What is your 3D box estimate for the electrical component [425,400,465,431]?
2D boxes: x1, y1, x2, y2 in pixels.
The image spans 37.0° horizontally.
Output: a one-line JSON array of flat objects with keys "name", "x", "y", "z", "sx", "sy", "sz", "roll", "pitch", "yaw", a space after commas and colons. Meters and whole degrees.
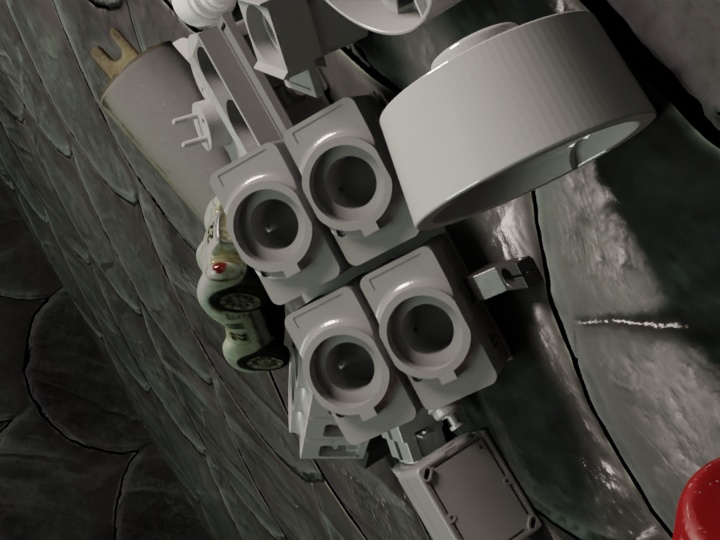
[{"name": "electrical component", "x": 0.048, "y": 0.077, "z": 0.756, "sx": 0.078, "sy": 0.040, "sz": 0.040, "roll": 58, "pitch": 160, "yaw": 9}]

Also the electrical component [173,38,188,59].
[{"name": "electrical component", "x": -0.160, "y": -0.141, "z": 0.941, "sx": 0.108, "sy": 0.060, "sz": 0.108, "roll": 49, "pitch": 157, "yaw": 30}]

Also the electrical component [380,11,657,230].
[{"name": "electrical component", "x": 0.060, "y": -0.067, "z": 0.447, "sx": 0.060, "sy": 0.108, "sz": 0.108, "roll": 66, "pitch": 161, "yaw": 6}]

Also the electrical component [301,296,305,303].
[{"name": "electrical component", "x": -0.010, "y": -0.003, "z": 0.748, "sx": 0.099, "sy": 0.064, "sz": 0.099, "roll": 160, "pitch": 90, "yaw": -79}]

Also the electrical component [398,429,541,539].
[{"name": "electrical component", "x": 0.080, "y": 0.172, "z": 0.774, "sx": 0.096, "sy": 0.062, "sz": 0.061, "roll": 59, "pitch": 160, "yaw": 5}]

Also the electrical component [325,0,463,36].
[{"name": "electrical component", "x": 0.010, "y": -0.159, "z": 0.498, "sx": 0.099, "sy": 0.064, "sz": 0.099, "roll": 49, "pitch": 157, "yaw": 30}]

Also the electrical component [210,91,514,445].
[{"name": "electrical component", "x": 0.000, "y": 0.000, "z": 0.654, "sx": 0.186, "sy": 0.105, "sz": 0.060, "roll": 62, "pitch": -161, "yaw": -2}]

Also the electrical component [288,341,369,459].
[{"name": "electrical component", "x": -0.022, "y": 0.085, "z": 0.852, "sx": 0.150, "sy": 0.062, "sz": 0.089, "roll": 103, "pitch": 166, "yaw": -61}]

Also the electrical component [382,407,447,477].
[{"name": "electrical component", "x": 0.043, "y": 0.134, "z": 0.838, "sx": 0.066, "sy": 0.048, "sz": 0.055, "roll": -7, "pitch": 103, "yaw": 69}]

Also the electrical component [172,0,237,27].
[{"name": "electrical component", "x": -0.107, "y": -0.197, "z": 0.770, "sx": 0.078, "sy": 0.040, "sz": 0.040, "roll": 16, "pitch": 131, "yaw": 63}]

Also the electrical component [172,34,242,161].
[{"name": "electrical component", "x": -0.100, "y": -0.110, "z": 0.792, "sx": 0.138, "sy": 0.074, "sz": 0.052, "roll": 67, "pitch": 160, "yaw": 9}]

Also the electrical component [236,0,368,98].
[{"name": "electrical component", "x": -0.033, "y": -0.146, "z": 0.623, "sx": 0.042, "sy": 0.064, "sz": 0.081, "roll": 34, "pitch": 147, "yaw": 55}]

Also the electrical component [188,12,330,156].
[{"name": "electrical component", "x": -0.057, "y": -0.111, "z": 0.729, "sx": 0.121, "sy": 0.063, "sz": 0.079, "roll": 61, "pitch": 160, "yaw": 2}]
